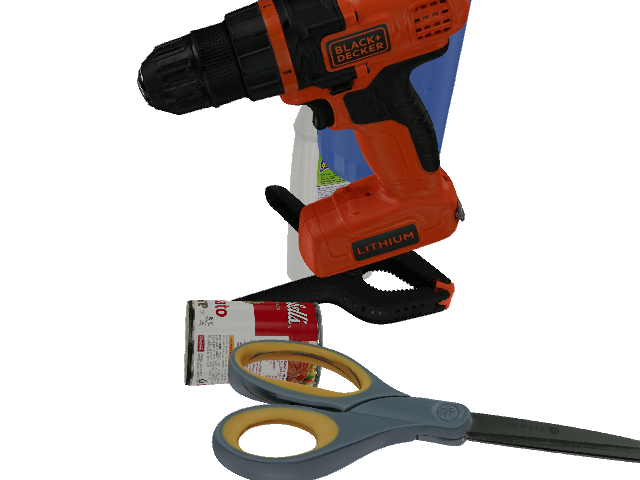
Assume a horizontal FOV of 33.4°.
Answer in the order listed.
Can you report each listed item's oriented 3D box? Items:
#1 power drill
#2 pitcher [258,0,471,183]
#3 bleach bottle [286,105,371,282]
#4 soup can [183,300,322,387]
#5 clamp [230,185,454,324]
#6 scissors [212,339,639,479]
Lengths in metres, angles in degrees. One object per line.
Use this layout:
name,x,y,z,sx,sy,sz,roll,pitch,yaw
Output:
power drill,0.004,-0.063,0.624,0.184,0.057,0.187,-17,-44,0
pitcher,0.043,-0.157,0.847,0.149,0.243,0.144,15,48,13
bleach bottle,0.015,-0.070,1.203,0.102,0.251,0.068,-14,31,-31
soup can,-0.054,0.081,0.831,0.102,0.068,0.068,2,0,-9
clamp,0.019,0.036,1.009,0.210,0.164,0.036,19,-37,8
scissors,0.041,0.088,0.461,0.202,0.016,0.096,15,34,23
